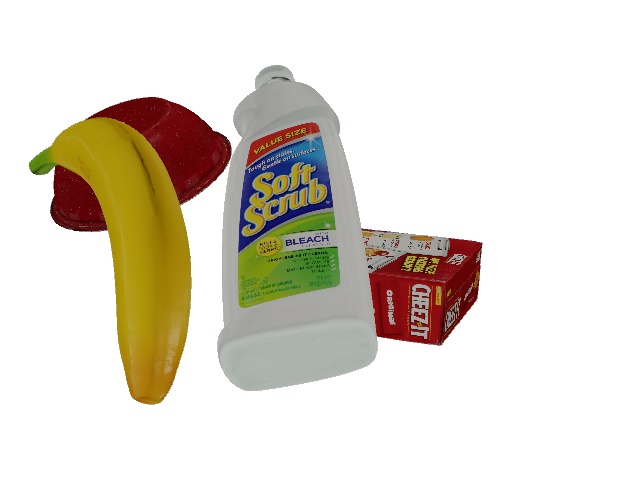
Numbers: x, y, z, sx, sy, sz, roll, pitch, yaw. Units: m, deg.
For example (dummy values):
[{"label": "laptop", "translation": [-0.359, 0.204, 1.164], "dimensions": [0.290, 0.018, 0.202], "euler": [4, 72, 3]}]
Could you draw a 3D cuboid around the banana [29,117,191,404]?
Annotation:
[{"label": "banana", "translation": [-0.097, -0.008, 0.531], "dimensions": [0.037, 0.070, 0.198], "euler": [12, 30, -36]}]

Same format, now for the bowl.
[{"label": "bowl", "translation": [-0.158, -0.073, 0.884], "dimensions": [0.162, 0.055, 0.162], "euler": [-14, 30, 8]}]

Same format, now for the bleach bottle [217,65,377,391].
[{"label": "bleach bottle", "translation": [-0.027, -0.024, 0.734], "dimensions": [0.102, 0.251, 0.068], "euler": [-11, -38, 2]}]

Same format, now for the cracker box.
[{"label": "cracker box", "translation": [0.039, 0.040, 1.066], "dimensions": [0.214, 0.072, 0.164], "euler": [7, 16, 19]}]
